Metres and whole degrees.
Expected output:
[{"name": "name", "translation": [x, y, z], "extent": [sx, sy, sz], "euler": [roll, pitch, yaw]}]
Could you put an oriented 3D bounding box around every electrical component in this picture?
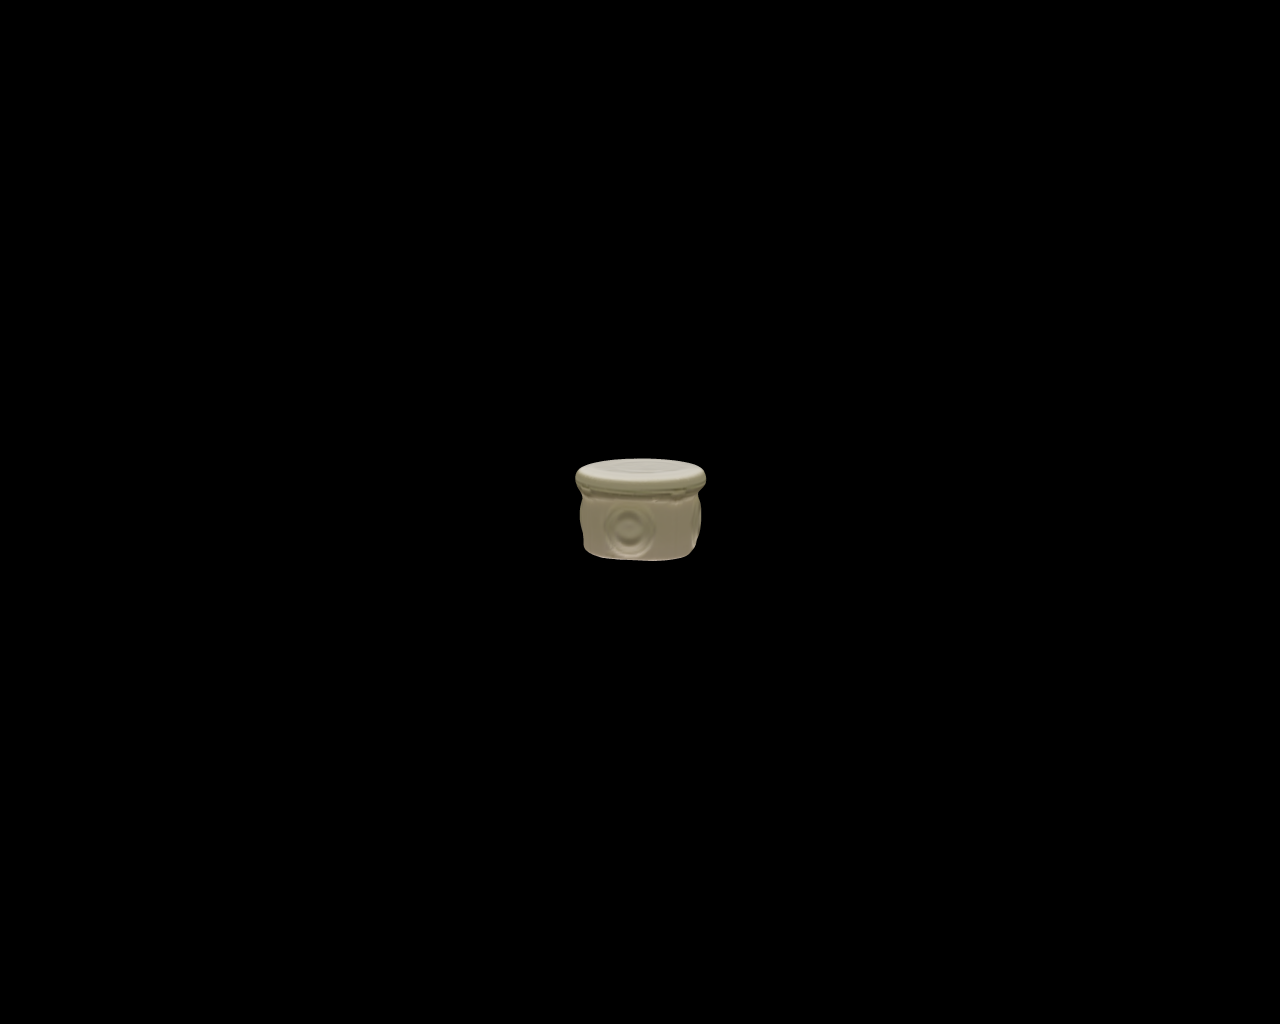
[{"name": "electrical component", "translation": [0.001, -0.003, 0.650], "extent": [0.080, 0.051, 0.080], "euler": [0, 12, 0]}]
